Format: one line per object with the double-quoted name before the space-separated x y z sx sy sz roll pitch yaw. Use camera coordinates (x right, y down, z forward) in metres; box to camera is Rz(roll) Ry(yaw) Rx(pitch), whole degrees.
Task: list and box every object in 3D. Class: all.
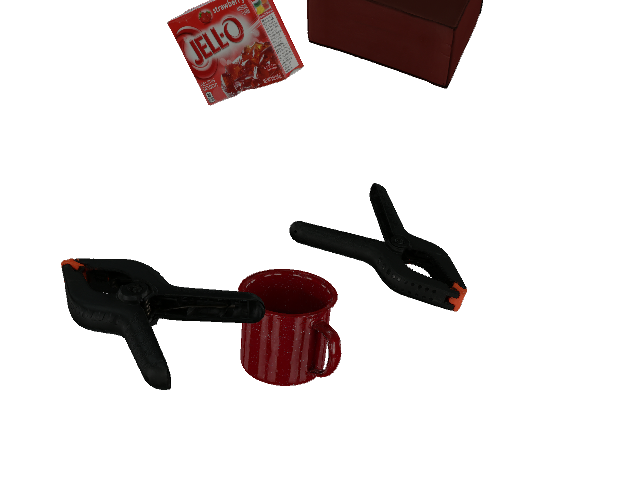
"mug" -0.025 0.088 1.003 0.117 0.081 0.093 26 32 37
"foam brick" 0.038 -0.120 0.529 0.078 0.053 0.051 20 -22 12
"clamp" -0.131 0.049 0.836 0.172 0.039 0.120 30 37 36
"gelatin box" -0.066 -0.149 0.812 0.089 0.073 0.030 -11 22 41
"clamp" 0.077 0.015 1.244 0.164 0.036 0.210 -21 51 -37
